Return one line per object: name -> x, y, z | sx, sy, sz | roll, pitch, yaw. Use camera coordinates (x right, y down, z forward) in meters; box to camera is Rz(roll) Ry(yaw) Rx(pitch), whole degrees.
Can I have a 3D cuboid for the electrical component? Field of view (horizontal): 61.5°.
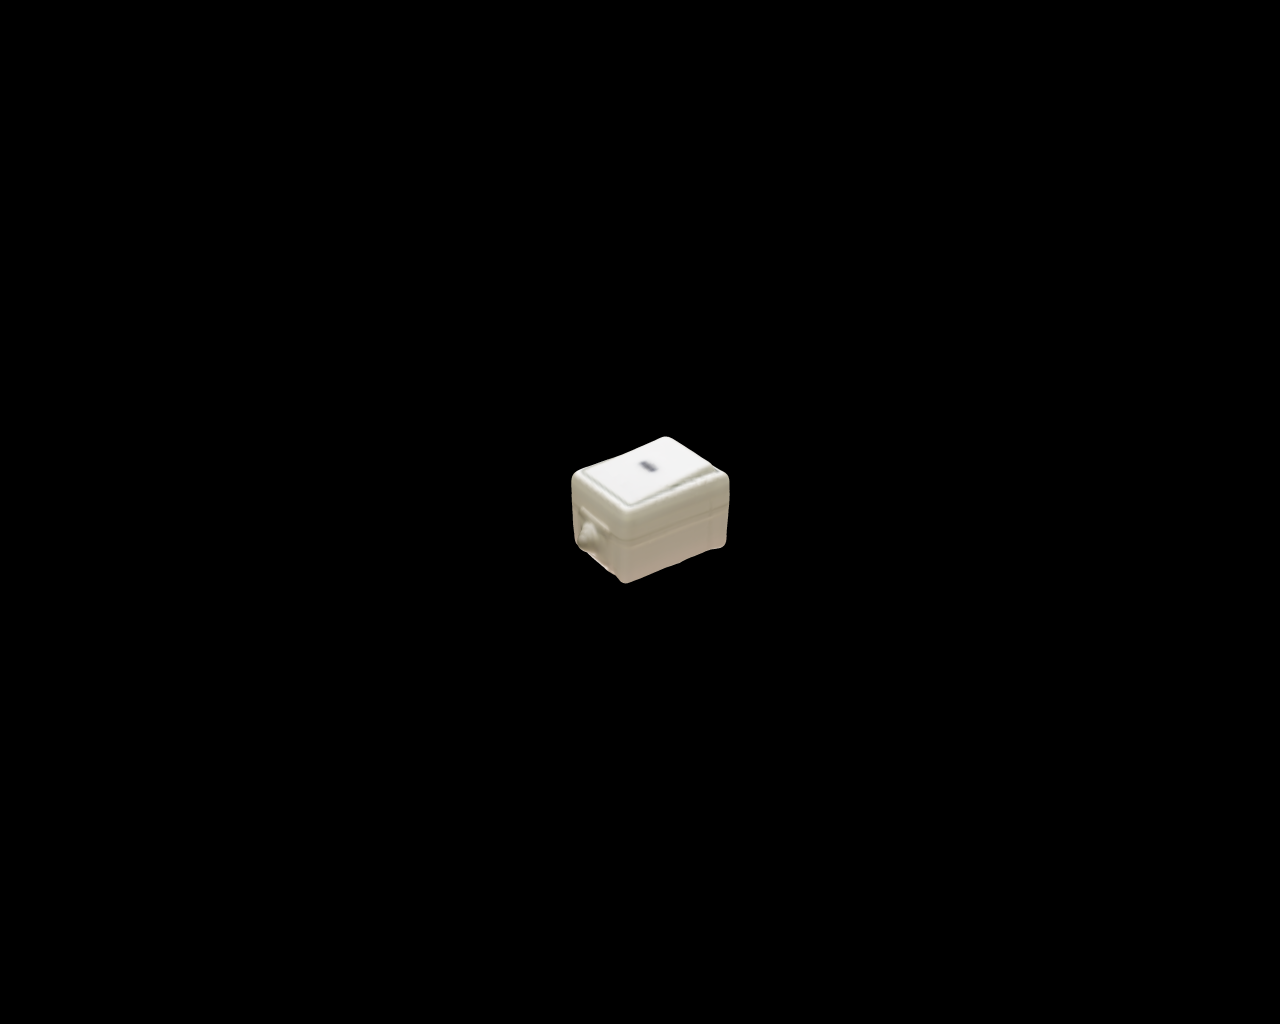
electrical component -> 0.001, -0.003, 0.650 | 0.096, 0.061, 0.062 | -20, 36, -29
